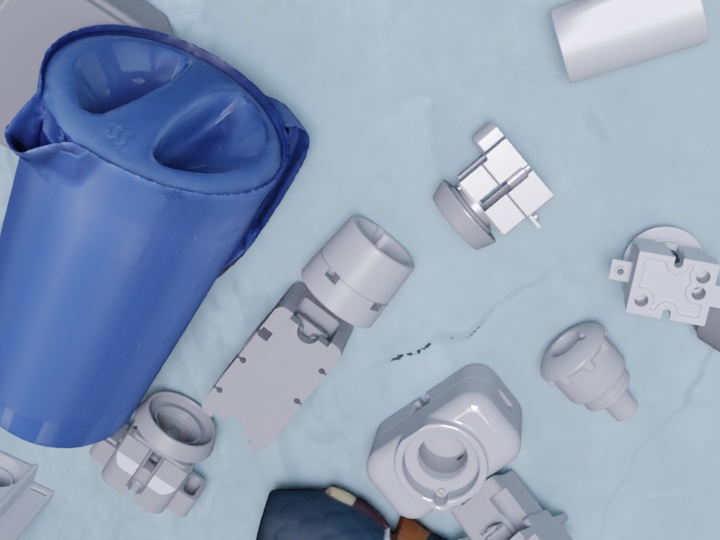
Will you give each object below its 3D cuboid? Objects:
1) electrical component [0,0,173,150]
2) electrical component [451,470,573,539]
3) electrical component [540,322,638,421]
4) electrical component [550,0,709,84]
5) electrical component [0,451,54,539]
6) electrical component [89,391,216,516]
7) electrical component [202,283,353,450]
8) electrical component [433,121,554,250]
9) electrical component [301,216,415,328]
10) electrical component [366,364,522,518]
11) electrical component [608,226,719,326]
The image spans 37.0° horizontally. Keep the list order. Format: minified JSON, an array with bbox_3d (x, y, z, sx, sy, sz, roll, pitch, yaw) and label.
[{"bbox_3d":[-0.178,-0.122,0.620,0.109,0.056,0.109,-42,135,19],"label":"electrical component"},{"bbox_3d":[0.095,0.164,0.684,0.042,0.081,0.063,-47,67,18],"label":"electrical component"},{"bbox_3d":[0.145,0.066,0.659,0.048,0.048,0.062,-39,104,18],"label":"electrical component"},{"bbox_3d":[0.142,-0.151,0.590,0.077,0.043,0.079,-15,104,14],"label":"electrical component"},{"bbox_3d":[-0.272,0.177,0.722,0.079,0.121,0.063,25,113,1],"label":"electrical component"},{"bbox_3d":[-0.132,0.118,0.715,0.078,0.058,0.057,34,112,-3],"label":"electrical component"},{"bbox_3d":[-0.051,0.059,0.682,0.050,0.055,0.089,38,109,-4],"label":"electrical component"},{"bbox_3d":[0.077,-0.045,0.634,0.055,0.048,0.066,-40,98,11],"label":"electrical component"},{"bbox_3d":[0.000,0.000,0.657,0.055,0.055,0.047,39,106,-4],"label":"electrical component"},{"bbox_3d":[0.053,0.110,0.680,0.095,0.059,0.053,-36,99,18],"label":"electrical component"},{"bbox_3d":[0.179,0.002,0.626,0.066,0.055,0.048,10,109,6],"label":"electrical component"}]
